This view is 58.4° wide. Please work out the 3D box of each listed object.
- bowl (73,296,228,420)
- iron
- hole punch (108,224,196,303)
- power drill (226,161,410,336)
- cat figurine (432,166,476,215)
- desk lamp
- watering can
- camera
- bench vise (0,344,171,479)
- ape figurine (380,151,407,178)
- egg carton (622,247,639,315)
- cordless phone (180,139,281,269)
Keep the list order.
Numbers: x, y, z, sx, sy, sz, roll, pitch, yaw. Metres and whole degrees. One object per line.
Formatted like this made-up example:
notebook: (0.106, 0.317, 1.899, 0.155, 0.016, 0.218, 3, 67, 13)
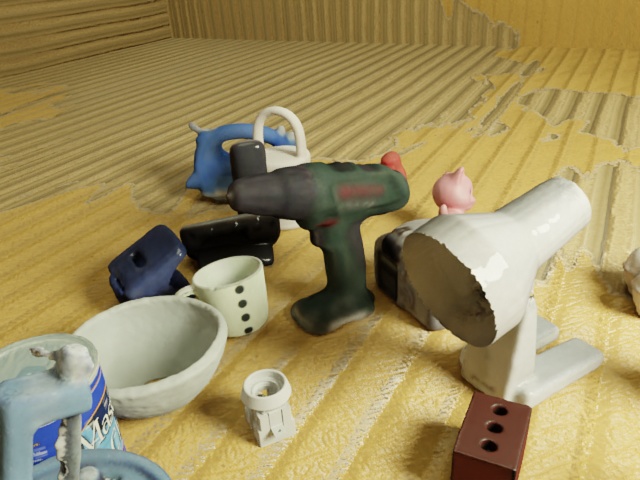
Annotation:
bowl: (-0.177, 0.132, 0.601, 0.167, 0.075, 0.167, -3, 28, 2)
iron: (-0.122, -0.157, 1.075, 0.258, 0.141, 0.118, -3, 28, 1)
hole punch: (-0.229, 0.041, 0.763, 0.101, 0.091, 0.108, -19, 31, -27)
power drill: (0.006, 0.002, 0.683, 0.230, 0.209, 0.075, -19, 32, -28)
cat figurine: (0.196, -0.052, 0.862, 0.067, 0.118, 0.128, 9, 30, 22)
desk lamp: (0.185, 0.053, 0.561, 0.204, 0.214, 0.117, -19, 31, -26)
watering can: (-0.066, -0.119, 0.938, 0.100, 0.194, 0.173, 0, 28, 8)
camera: (0.155, 0.026, 0.737, 0.137, 0.101, 0.142, -16, 30, -22)
bench vise: (-0.178, 0.182, 0.349, 0.121, 0.220, 0.208, 16, 34, 33)
ape figurine: (0.124, -0.113, 1.015, 0.076, 0.092, 0.077, -21, 32, -30)
egg carton: (0.449, 0.052, 0.688, 0.150, 0.069, 0.107, 4, 28, 13)
cordless phone: (-0.134, -0.052, 0.828, 0.148, 0.185, 0.094, -13, 29, -17)
